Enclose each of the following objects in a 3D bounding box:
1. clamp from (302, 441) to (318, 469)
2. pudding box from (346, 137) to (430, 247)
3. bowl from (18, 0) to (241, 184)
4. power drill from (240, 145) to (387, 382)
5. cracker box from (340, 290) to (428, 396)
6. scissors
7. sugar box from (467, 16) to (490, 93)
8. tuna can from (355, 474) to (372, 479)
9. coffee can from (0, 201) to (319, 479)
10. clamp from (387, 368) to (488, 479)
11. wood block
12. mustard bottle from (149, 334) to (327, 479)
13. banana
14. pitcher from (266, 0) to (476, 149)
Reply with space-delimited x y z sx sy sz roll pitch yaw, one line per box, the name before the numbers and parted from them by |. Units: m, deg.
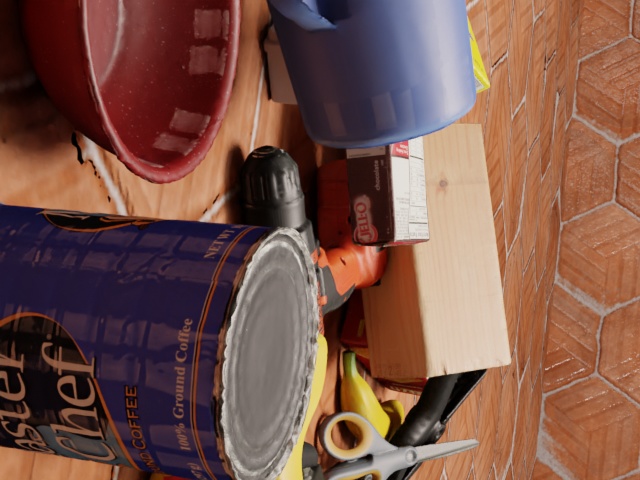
clamp | -0.046 0.157 0.743 0.164 0.036 0.210 -65 153 -46
pudding box | 0.052 -0.051 0.813 0.090 0.039 0.113 0 88 -68
bowl | -0.092 -0.108 0.499 0.162 0.055 0.162 6 90 -72
power drill | -0.005 0.001 0.795 0.187 0.057 0.184 -45 134 -60
cracker box | 0.090 0.056 1.069 0.213 0.072 0.164 53 48 -65
scissors | 0.069 0.184 0.982 0.201 0.016 0.096 -20 97 -38
sugar box | 0.091 -0.210 0.909 0.093 0.048 0.176 37 37 -50
tuna can | 0.030 0.252 0.999 0.086 0.034 0.086 5 90 -72
coffee can | -0.082 0.040 0.432 0.102 0.140 0.103 5 90 -71
clamp | 0.104 0.174 1.043 0.171 0.039 0.120 -56 149 -9
wood block | 0.091 0.010 0.912 0.090 0.090 0.206 -4 85 -29
mustard bottle | -0.054 0.143 0.618 0.058 0.096 0.191 18 78 -71
banana | 0.054 0.169 1.044 0.197 0.037 0.069 56 45 -63
pitcher | 0.013 -0.178 0.615 0.145 0.149 0.243 -138 -147 -68
